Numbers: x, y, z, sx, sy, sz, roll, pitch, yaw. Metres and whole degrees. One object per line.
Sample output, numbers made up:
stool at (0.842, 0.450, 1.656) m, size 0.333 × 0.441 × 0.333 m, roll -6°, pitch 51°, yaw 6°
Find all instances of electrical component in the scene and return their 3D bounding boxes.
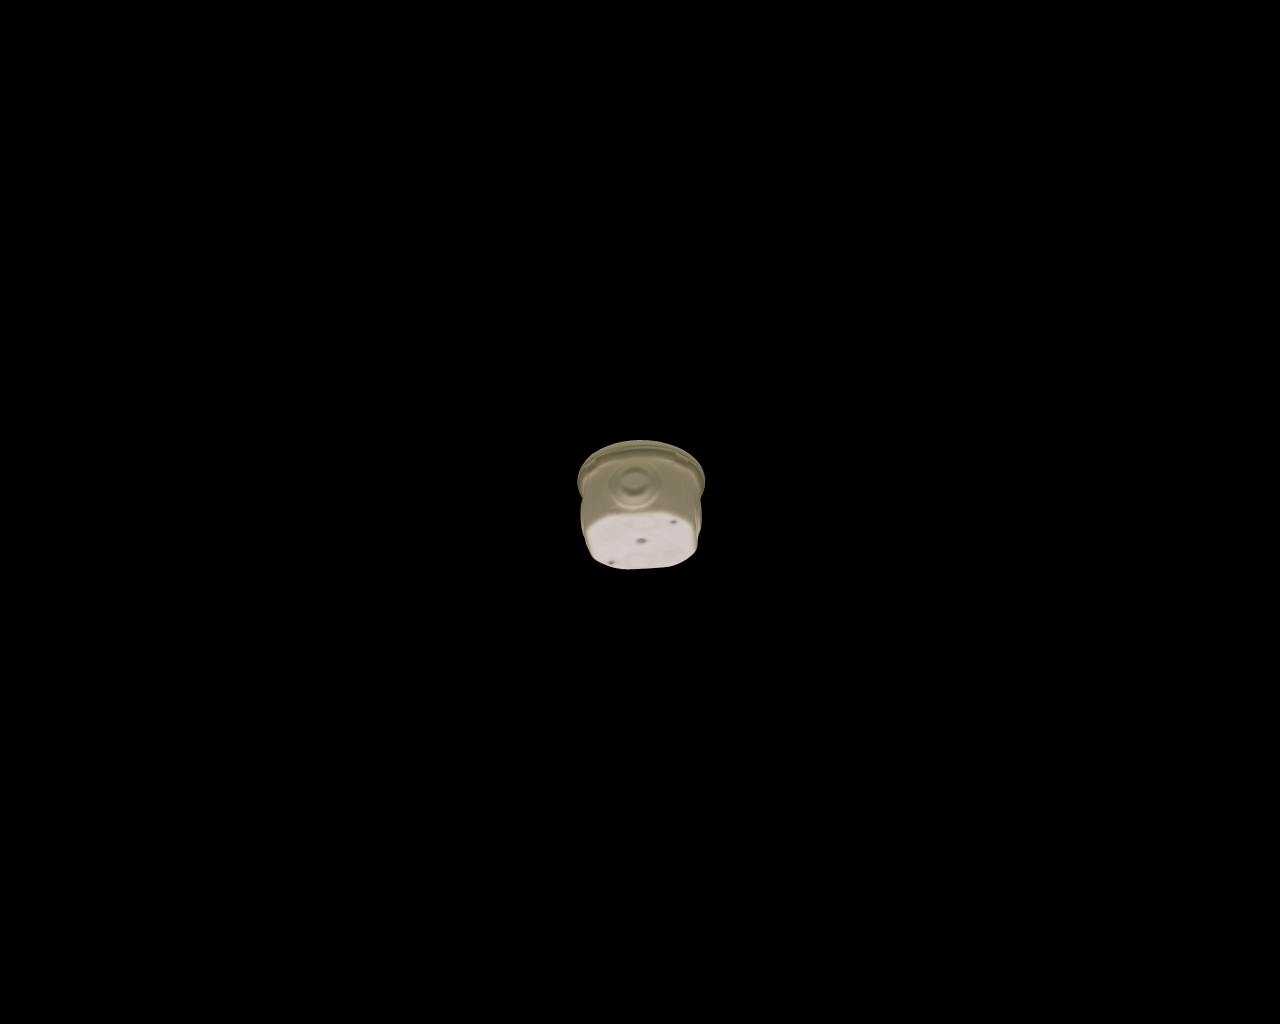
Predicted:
electrical component at (0.001, -0.003, 0.650) m, size 0.080 × 0.051 × 0.080 m, roll 0°, pitch -33°, yaw 0°
